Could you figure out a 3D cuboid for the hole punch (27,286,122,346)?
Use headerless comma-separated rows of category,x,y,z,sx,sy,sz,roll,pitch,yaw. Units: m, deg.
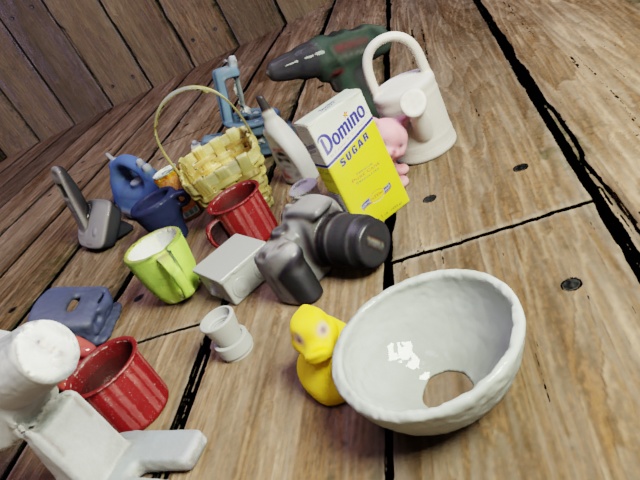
hole punch,-0.376,0.113,0.887,0.101,0.091,0.108,-23,28,10

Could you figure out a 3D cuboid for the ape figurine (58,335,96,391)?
ape figurine,-0.347,0.158,0.785,0.077,0.092,0.076,-25,28,7

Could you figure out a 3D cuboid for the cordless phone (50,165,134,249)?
cordless phone,-0.494,-0.072,1.202,0.147,0.185,0.094,3,41,45

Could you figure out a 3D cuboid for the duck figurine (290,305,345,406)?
duck figurine,0.001,0.101,0.572,0.077,0.086,0.104,-25,28,8

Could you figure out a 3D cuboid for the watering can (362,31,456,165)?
watering can,0.133,-0.219,0.867,0.101,0.194,0.172,-34,28,-10

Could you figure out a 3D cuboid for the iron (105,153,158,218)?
iron,-0.384,-0.130,1.244,0.257,0.142,0.119,9,46,49

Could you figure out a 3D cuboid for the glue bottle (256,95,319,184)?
glue bottle,-0.067,-0.175,0.998,0.077,0.173,0.037,9,45,49

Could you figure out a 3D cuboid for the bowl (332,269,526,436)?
bowl,0.098,0.104,0.489,0.167,0.075,0.167,-22,29,13

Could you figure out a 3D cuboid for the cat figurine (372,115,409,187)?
cat figurine,0.082,-0.132,0.852,0.127,0.118,0.067,-17,30,20

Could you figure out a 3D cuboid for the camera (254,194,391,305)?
camera,0.007,0.003,0.714,0.136,0.101,0.143,6,43,47

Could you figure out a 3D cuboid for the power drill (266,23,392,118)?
power drill,0.042,-0.272,1.023,0.230,0.209,0.075,-34,29,-11

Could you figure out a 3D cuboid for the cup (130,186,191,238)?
cup,-0.272,-0.042,1.046,0.117,0.095,0.091,-19,29,18

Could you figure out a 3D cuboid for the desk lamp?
desk lamp,-0.254,0.168,0.554,0.202,0.214,0.118,-13,32,27

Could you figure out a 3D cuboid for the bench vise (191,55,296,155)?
bench vise,-0.178,-0.245,1.165,0.207,0.220,0.121,-35,29,-11
